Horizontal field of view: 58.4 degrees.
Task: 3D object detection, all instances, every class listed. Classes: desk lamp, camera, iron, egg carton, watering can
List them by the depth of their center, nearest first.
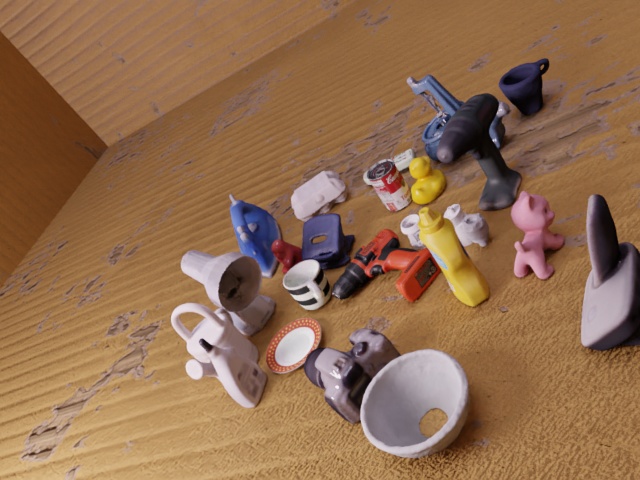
[{"bbox_3d":[0.039,0.209,0.960,0.143,0.101,0.136,-50,33,-20],"label":"camera"},{"bbox_3d":[-0.216,0.201,1.143,0.101,0.194,0.172,-34,31,5],"label":"watering can"},{"bbox_3d":[-0.193,0.108,1.225,0.202,0.214,0.118,6,51,49],"label":"desk lamp"},{"bbox_3d":[-0.177,-0.019,1.452,0.118,0.142,0.257,-34,31,6],"label":"iron"},{"bbox_3d":[-0.003,-0.112,1.468,0.150,0.070,0.107,-34,31,6],"label":"egg carton"}]

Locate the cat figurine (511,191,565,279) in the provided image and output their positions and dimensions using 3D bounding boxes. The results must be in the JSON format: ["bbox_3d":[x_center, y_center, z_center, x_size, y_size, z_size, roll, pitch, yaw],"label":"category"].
[{"bbox_3d":[0.344,-0.019,0.935,0.067,0.118,0.128,-4,44,43],"label":"cat figurine"}]

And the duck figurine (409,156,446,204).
[{"bbox_3d":[0.224,-0.138,1.251,0.077,0.086,0.105,-6,42,41],"label":"duck figurine"}]

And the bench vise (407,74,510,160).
[{"bbox_3d":[0.295,-0.285,1.244,0.207,0.220,0.121,-22,34,25],"label":"bench vise"}]

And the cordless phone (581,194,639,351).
[{"bbox_3d":[0.372,0.044,0.754,0.093,0.185,0.148,-12,39,36],"label":"cordless phone"}]

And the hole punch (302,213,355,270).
[{"bbox_3d":[0.012,0.005,1.274,0.108,0.091,0.101,-14,38,34],"label":"hole punch"}]

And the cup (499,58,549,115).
[{"bbox_3d":[0.463,-0.334,1.260,0.118,0.095,0.091,-36,31,2],"label":"cup"}]

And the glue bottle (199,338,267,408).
[{"bbox_3d":[-0.167,0.236,1.065,0.037,0.173,0.078,-15,38,33],"label":"glue bottle"}]

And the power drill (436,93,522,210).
[{"bbox_3d":[0.303,-0.161,1.080,0.075,0.209,0.230,-8,41,40],"label":"power drill"}]

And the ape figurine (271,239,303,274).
[{"bbox_3d":[-0.079,0.035,1.326,0.076,0.092,0.077,-30,31,12],"label":"ape figurine"}]

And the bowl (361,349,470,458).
[{"bbox_3d":[0.147,0.246,0.824,0.167,0.075,0.167,-26,32,18],"label":"bowl"}]
